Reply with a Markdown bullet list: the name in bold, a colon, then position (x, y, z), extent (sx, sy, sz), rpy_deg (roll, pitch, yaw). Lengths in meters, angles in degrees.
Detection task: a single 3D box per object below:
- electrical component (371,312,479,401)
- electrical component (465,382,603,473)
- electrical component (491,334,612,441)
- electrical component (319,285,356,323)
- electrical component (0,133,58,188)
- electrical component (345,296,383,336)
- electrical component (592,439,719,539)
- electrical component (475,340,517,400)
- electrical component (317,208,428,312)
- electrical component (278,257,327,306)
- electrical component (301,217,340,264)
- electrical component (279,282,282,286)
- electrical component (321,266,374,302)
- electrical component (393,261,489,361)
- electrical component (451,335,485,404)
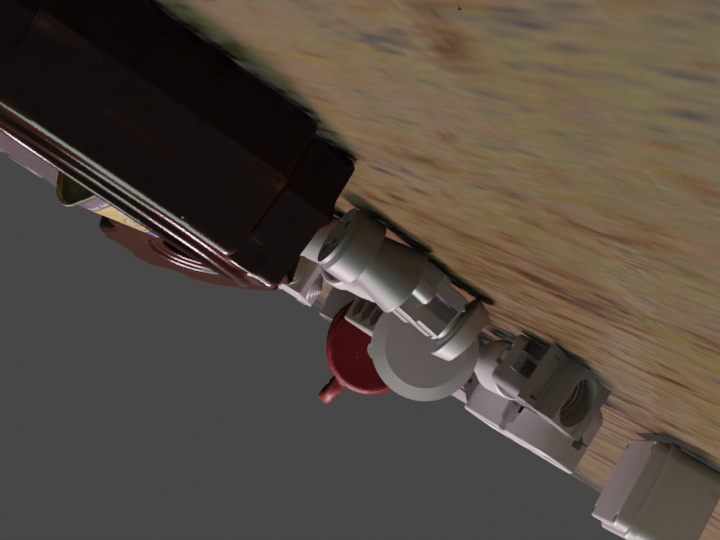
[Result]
- **electrical component**: position (0.048, 0.057, 0.816), extent (0.080, 0.080, 0.051), rpy_deg (33, 179, -1)
- **electrical component**: position (0.138, 0.108, 0.844), extent (0.095, 0.059, 0.054), rpy_deg (27, 172, 44)
- **electrical component**: position (0.129, 0.078, 0.737), extent (0.064, 0.042, 0.081), rpy_deg (33, 175, 43)
- **electrical component**: position (0.008, 0.057, 1.124), extent (0.108, 0.060, 0.108), rpy_deg (33, 175, 3)
- **electrical component**: position (-0.288, -0.141, 0.933), extent (0.062, 0.089, 0.150), rpy_deg (30, 173, 32)
- **electrical component**: position (0.039, 0.048, 0.949), extent (0.077, 0.047, 0.066), rpy_deg (35, 175, -28)
- **electrical component**: position (0.227, 0.175, 0.827), extent (0.057, 0.078, 0.113), rpy_deg (29, 174, 7)
- **electrical component**: position (0.106, 0.073, 0.817), extent (0.040, 0.040, 0.078), rpy_deg (35, 175, -19)
- **electrical component**: position (0.008, -0.006, 0.670), extent (0.055, 0.045, 0.045), rpy_deg (35, 174, -15)
- **electrical component**: position (-0.078, -0.008, 1.108), extent (0.100, 0.048, 0.099), rpy_deg (32, 174, 11)
- **electrical component**: position (-0.032, -0.025, 0.760), extent (0.065, 0.044, 0.044), rpy_deg (23, 169, 37)
- **electrical component**: position (-0.080, -0.036, 0.815), extent (0.061, 0.061, 0.096), rpy_deg (30, 174, 29)
- **electrical component**: position (0.000, 0.000, 0.798), extent (0.040, 0.040, 0.046), rpy_deg (27, 177, 45)
- **electrical component**: position (0.051, 0.027, 0.712), extent (0.055, 0.048, 0.066), rpy_deg (41, 174, -4)
- **electrical component**: position (0.086, 0.077, 0.906), extent (0.074, 0.052, 0.138), rpy_deg (28, 172, 44)
